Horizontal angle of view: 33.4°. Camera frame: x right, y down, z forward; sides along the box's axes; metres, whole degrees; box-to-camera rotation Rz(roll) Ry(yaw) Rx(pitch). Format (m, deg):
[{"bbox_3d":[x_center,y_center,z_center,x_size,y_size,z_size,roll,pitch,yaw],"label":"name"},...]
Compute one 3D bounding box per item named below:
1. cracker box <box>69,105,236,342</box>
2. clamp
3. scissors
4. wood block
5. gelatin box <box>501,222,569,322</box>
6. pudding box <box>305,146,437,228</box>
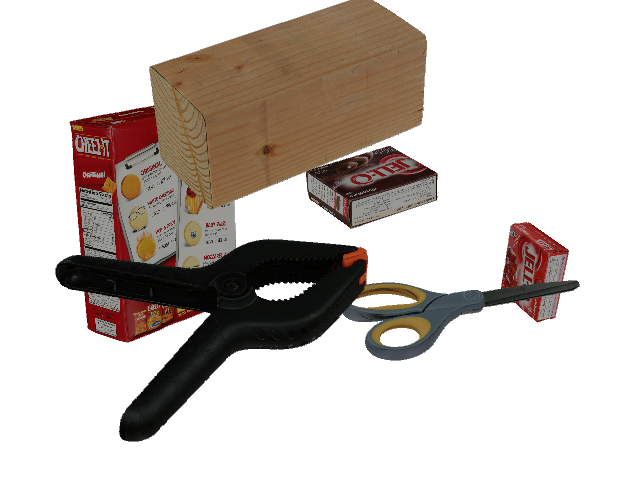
[{"bbox_3d":[-0.163,-0.025,1.072,0.072,0.214,0.163,10,20,37],"label":"cracker box"},{"bbox_3d":[-0.068,0.039,0.722,0.209,0.036,0.165,-21,46,-24],"label":"clamp"},{"bbox_3d":[0.117,0.062,0.868,0.202,0.016,0.096,0,36,2],"label":"scissors"},{"bbox_3d":[-0.023,-0.116,0.868,0.205,0.091,0.090,-24,45,-25],"label":"wood block"},{"bbox_3d":[0.237,0.034,1.190,0.030,0.089,0.073,-9,30,-23],"label":"gelatin box"},{"bbox_3d":[0.055,-0.058,1.135,0.113,0.039,0.090,-20,32,-24],"label":"pudding box"}]
